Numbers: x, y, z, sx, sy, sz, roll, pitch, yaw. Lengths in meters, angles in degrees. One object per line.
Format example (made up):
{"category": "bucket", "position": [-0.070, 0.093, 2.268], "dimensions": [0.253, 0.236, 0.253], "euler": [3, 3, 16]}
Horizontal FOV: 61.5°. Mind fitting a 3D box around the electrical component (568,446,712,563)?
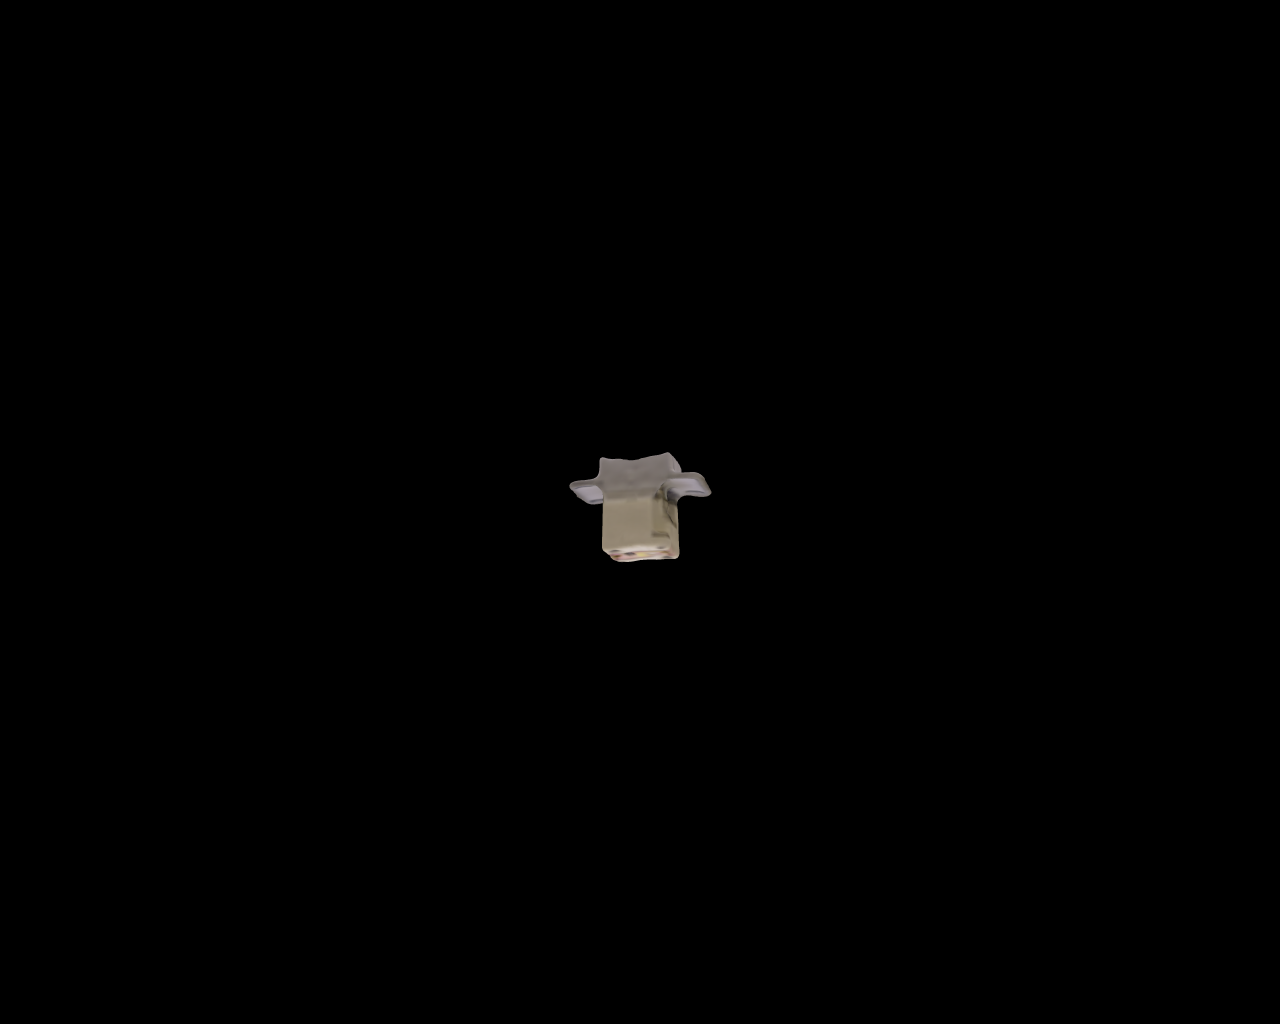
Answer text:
{"category": "electrical component", "position": [0.001, -0.003, 0.650], "dimensions": [0.081, 0.064, 0.042], "euler": [-4, -15, 14]}
